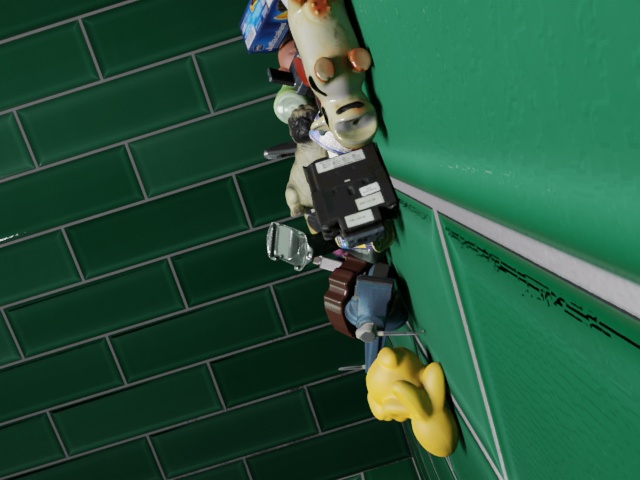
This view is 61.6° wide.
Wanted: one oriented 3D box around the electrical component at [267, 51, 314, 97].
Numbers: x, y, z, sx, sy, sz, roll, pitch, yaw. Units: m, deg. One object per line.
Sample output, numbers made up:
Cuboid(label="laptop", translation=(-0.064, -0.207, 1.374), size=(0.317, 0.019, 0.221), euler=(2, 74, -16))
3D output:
Cuboid(label="electrical component", translation=(-0.025, -0.281, 0.904), size=(0.047, 0.119, 0.075), euler=(-56, 37, 42))

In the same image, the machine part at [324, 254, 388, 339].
Cuboid(label="machine part", translation=(0.081, 0.113, 1.120), size=(0.056, 0.179, 0.179), euler=(14, 132, 42))

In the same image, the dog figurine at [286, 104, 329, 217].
Cuboid(label="dog figurine", translation=(-0.028, -0.153, 1.035), size=(0.121, 0.172, 0.190), euler=(-29, -80, -48))

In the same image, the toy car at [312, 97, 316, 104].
Cuboid(label="toy car", translation=(0.007, -0.264, 1.221), size=(0.053, 0.089, 0.202), euler=(30, 165, 16))

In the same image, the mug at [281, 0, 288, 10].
Cuboid(label="mug", translation=(-0.024, -0.339, 0.725), size=(0.107, 0.081, 0.109), euler=(63, 177, -11))

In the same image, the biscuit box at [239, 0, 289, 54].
Cuboid(label="biscuit box", translation=(-0.073, -0.392, 0.894), size=(0.202, 0.063, 0.059), euler=(-34, 72, 61))

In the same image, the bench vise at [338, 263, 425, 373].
Cuboid(label="bench vise", translation=(0.103, 0.160, 0.992), size=(0.224, 0.129, 0.240), euler=(-89, 0, -63))

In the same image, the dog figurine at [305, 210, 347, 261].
Cuboid(label="dog figurine", translation=(0.067, 0.014, 1.256), size=(0.192, 0.108, 0.219), euler=(35, 160, 37))

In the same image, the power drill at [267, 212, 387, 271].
Cuboid(label="power drill", translation=(-0.002, -0.003, 1.039), size=(0.232, 0.207, 0.086), euler=(22, 107, 40))

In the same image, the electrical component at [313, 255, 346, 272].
Cuboid(label="electrical component", translation=(0.038, 0.048, 1.168), size=(0.078, 0.102, 0.045), euler=(14, -90, -58))

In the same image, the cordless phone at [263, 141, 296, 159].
Cuboid(label="cordless phone", translation=(-0.032, -0.206, 1.098), size=(0.146, 0.184, 0.088), euler=(46, -149, -88))

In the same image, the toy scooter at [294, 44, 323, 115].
Cuboid(label="toy scooter", translation=(0.013, -0.239, 0.791), size=(0.184, 0.075, 0.135), euler=(-120, 10, -71))

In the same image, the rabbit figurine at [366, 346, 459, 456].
Cuboid(label="rabbit figurine", translation=(0.160, 0.251, 0.849), size=(0.173, 0.122, 0.162), euler=(56, 160, 40))

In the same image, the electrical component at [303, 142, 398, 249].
Cuboid(label="electrical component", translation=(0.045, -0.058, 0.761), size=(0.058, 0.115, 0.134), euler=(66, -172, -65))

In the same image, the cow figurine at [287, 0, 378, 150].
Cuboid(label="cow figurine", translation=(0.016, -0.202, 0.652), size=(0.127, 0.085, 0.194), euler=(148, 102, -85))

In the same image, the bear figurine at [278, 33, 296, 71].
Cuboid(label="bear figurine", translation=(-0.048, -0.381, 1.044), size=(0.132, 0.120, 0.196), euler=(52, -164, -78))
